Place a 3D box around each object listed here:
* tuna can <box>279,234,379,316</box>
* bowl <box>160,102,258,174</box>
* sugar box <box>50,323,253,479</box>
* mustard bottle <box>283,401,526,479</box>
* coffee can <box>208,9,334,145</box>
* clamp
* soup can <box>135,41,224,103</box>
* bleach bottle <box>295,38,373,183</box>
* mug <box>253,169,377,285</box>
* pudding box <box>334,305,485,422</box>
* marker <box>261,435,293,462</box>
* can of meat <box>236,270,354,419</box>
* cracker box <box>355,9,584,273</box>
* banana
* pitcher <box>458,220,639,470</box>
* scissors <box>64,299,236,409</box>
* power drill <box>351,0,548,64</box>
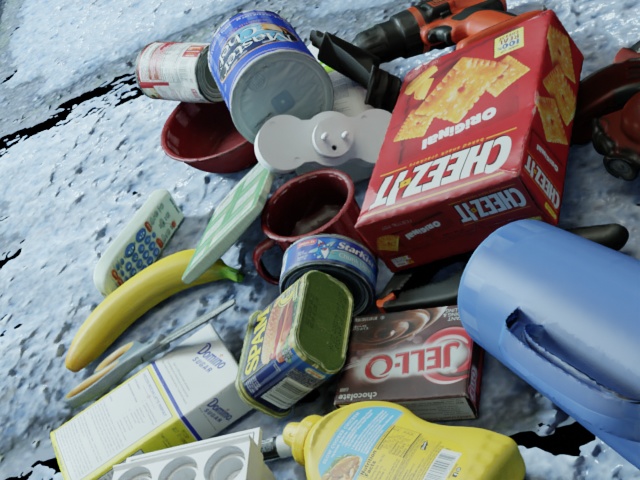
[{"bbox_3d":[0.007,0.035,0.936,0.086,0.086,0.033,-12,43,22],"label":"tuna can"},{"bbox_3d":[-0.098,-0.126,1.209,0.162,0.055,0.162,-18,39,15],"label":"bowl"},{"bbox_3d":[-0.145,0.157,0.935,0.176,0.048,0.093,-32,35,-7],"label":"sugar box"},{"bbox_3d":[0.047,0.167,0.786,0.192,0.058,0.096,11,53,40],"label":"mustard bottle"},{"bbox_3d":[-0.052,-0.165,1.082,0.103,0.102,0.140,-29,32,1],"label":"coffee can"},{"bbox_3d":[0.146,0.011,0.911,0.210,0.036,0.165,-37,37,-6],"label":"clamp"},{"bbox_3d":[-0.152,-0.192,1.215,0.102,0.068,0.068,9,52,39],"label":"soup can"},{"bbox_3d":[0.018,-0.157,1.164,0.103,0.068,0.251,-19,37,14],"label":"bleach bottle"},{"bbox_3d":[-0.006,0.001,0.986,0.117,0.081,0.093,-33,37,-5],"label":"mug"},{"bbox_3d":[0.074,0.101,0.857,0.114,0.039,0.090,-10,43,25],"label":"pudding box"},{"bbox_3d":[-0.073,0.180,0.882,0.121,0.020,0.020,-16,40,18],"label":"marker"},{"bbox_3d":[-0.019,0.085,0.893,0.084,0.057,0.102,-41,26,39],"label":"can of meat"},{"bbox_3d":[0.133,-0.088,0.929,0.164,0.072,0.213,-18,37,37],"label":"cracker box"},{"bbox_3d":[-0.173,0.060,1.066,0.198,0.037,0.070,-30,35,0],"label":"banana"},{"bbox_3d":[0.197,0.072,0.730,0.145,0.149,0.243,-43,36,-10],"label":"pitcher"},{"bbox_3d":[-0.151,0.094,0.984,0.202,0.016,0.096,-33,11,13],"label":"scissors"},{"bbox_3d":[0.140,-0.210,1.107,0.184,0.057,0.188,-24,29,-10],"label":"power drill"}]
